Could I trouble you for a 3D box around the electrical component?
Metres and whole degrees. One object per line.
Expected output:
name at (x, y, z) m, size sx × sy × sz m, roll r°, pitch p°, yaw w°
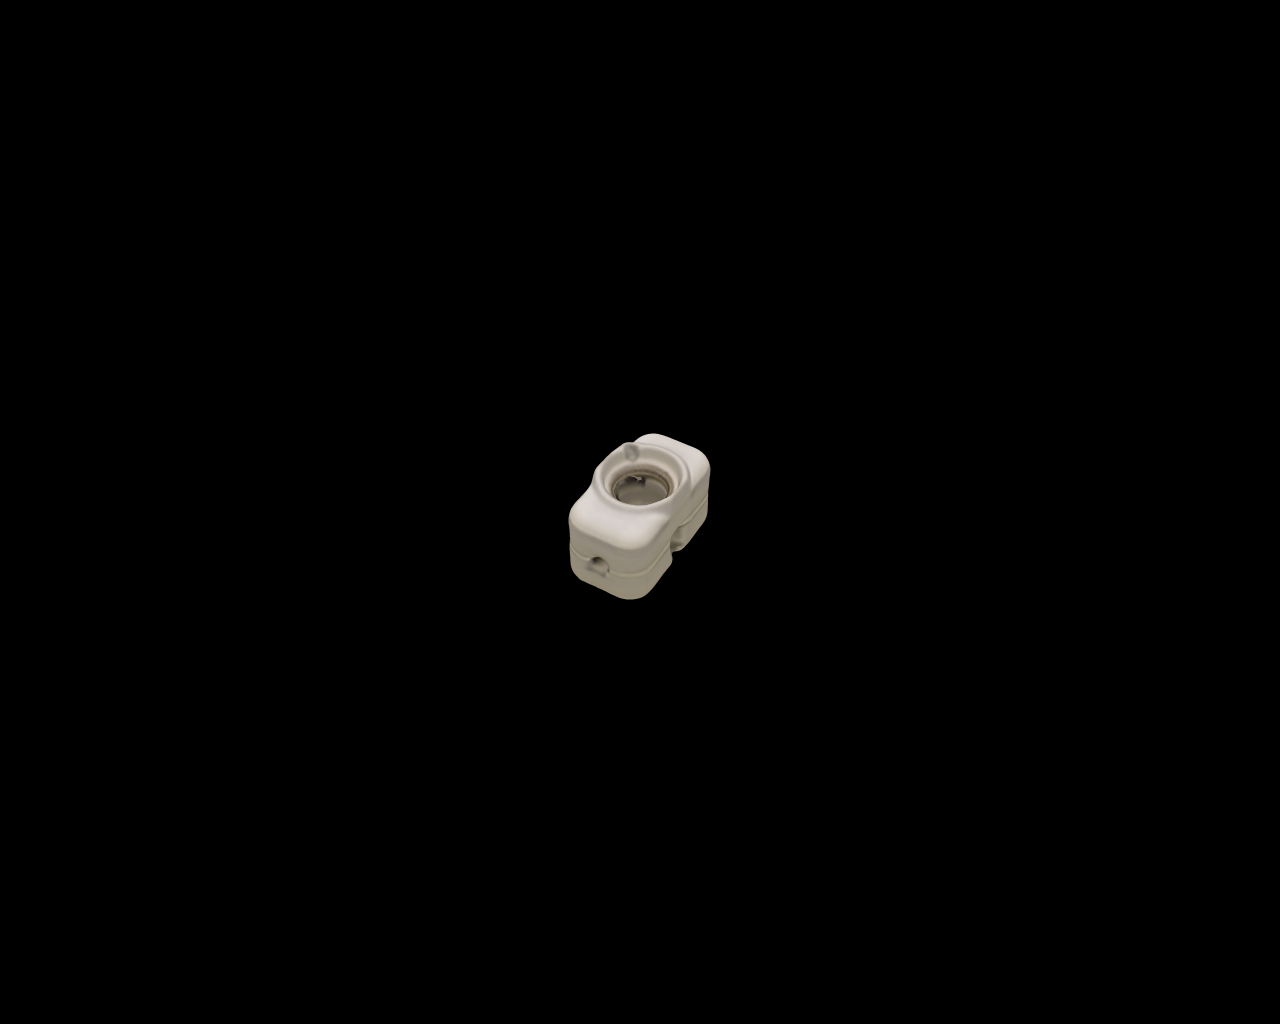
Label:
electrical component at (0.001, -0.003, 0.650) m, size 0.054 × 0.059 × 0.095 m, roll 24°, pitch 50°, yaw 22°
